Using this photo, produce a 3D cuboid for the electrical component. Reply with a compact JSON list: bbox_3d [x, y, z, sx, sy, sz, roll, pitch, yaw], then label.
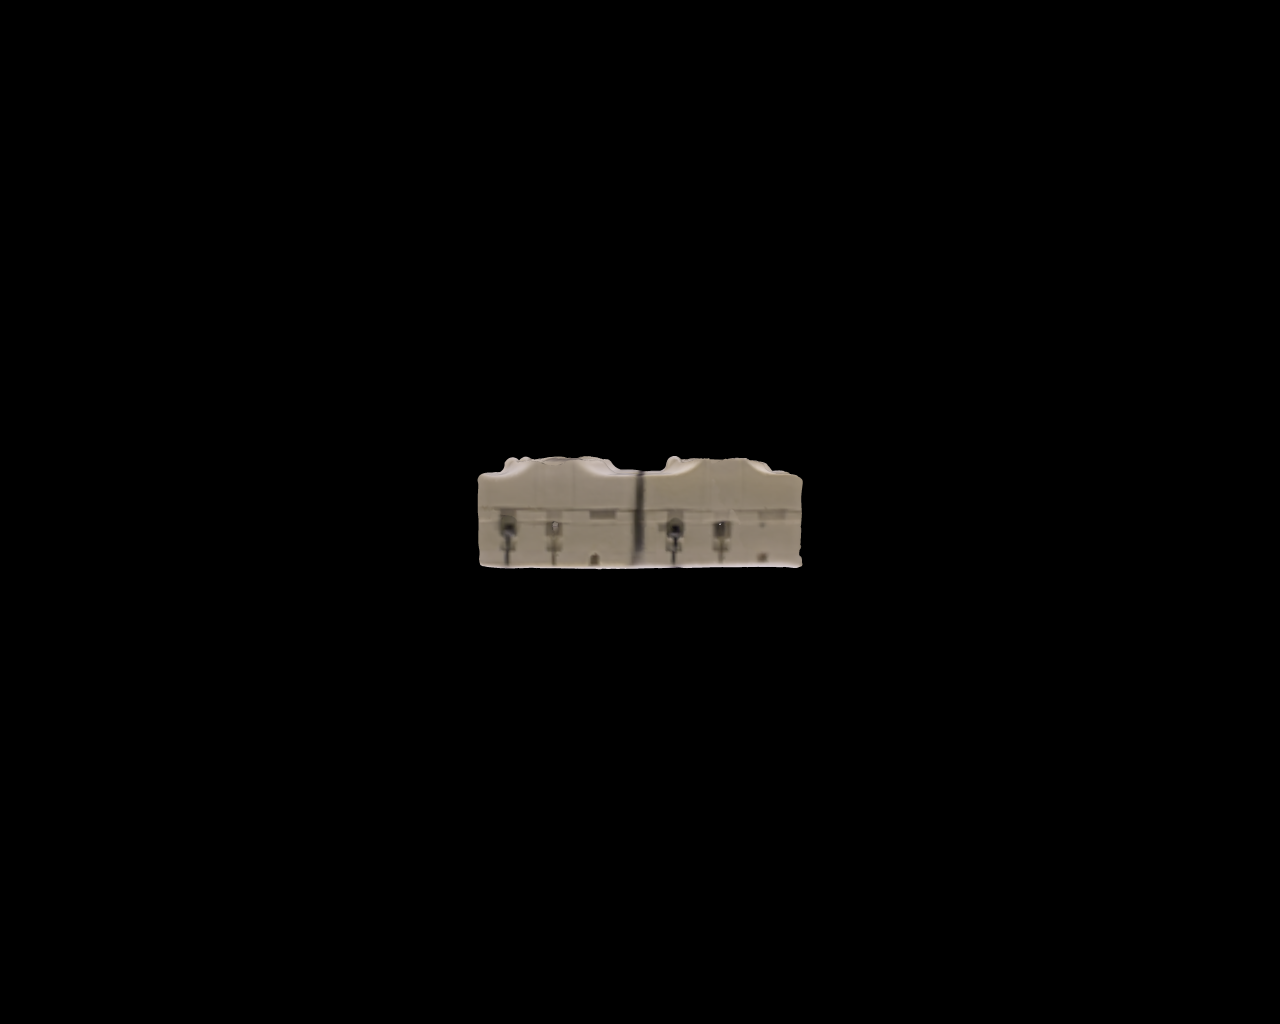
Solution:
[{"bbox_3d":[0.001,-0.003,0.650,0.186,0.060,0.105,0,4,2],"label":"electrical component"}]
